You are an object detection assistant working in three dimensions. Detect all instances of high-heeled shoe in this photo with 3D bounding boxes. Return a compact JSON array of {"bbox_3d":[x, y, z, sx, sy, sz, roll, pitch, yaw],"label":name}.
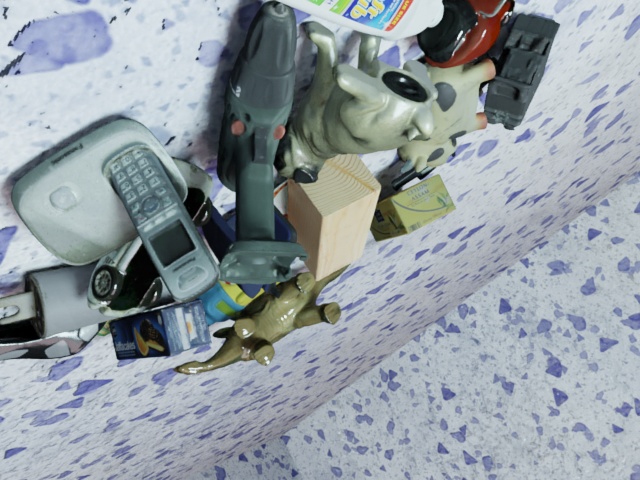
[{"bbox_3d":[-0.375,0.098,0.654,0.249,0.086,0.145,-42,132,-25],"label":"high-heeled shoe"}]

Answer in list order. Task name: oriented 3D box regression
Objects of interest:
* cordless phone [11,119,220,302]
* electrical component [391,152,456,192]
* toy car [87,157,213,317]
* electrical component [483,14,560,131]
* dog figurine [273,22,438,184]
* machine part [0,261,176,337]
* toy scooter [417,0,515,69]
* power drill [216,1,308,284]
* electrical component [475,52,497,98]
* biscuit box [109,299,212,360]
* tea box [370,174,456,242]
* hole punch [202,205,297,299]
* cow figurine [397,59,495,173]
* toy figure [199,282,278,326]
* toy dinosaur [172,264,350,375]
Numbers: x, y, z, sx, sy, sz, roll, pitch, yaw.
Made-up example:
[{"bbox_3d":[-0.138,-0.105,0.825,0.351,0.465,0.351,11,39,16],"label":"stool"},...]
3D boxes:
[{"bbox_3d":[-0.181,-0.005,0.498,0.147,0.184,0.088,-32,162,-2],"label":"cordless phone"},{"bbox_3d":[0.159,-0.132,0.871,0.119,0.048,0.074,-35,158,8],"label":"electrical component"},{"bbox_3d":[-0.192,0.002,0.610,0.201,0.056,0.073,-56,148,7],"label":"toy car"},{"bbox_3d":[0.274,-0.233,0.729,0.134,0.058,0.114,-63,164,-10],"label":"electrical component"},{"bbox_3d":[0.026,-0.111,0.582,0.121,0.172,0.190,-5,140,-30],"label":"dog figurine"},{"bbox_3d":[-0.267,0.063,0.671,0.243,0.079,0.079,-13,151,-42],"label":"machine part"},{"bbox_3d":[0.196,-0.269,0.597,0.135,0.075,0.183,-10,145,-46],"label":"toy scooter"},{"bbox_3d":[-0.060,-0.071,0.509,0.086,0.207,0.232,-3,159,-19],"label":"power drill"},{"bbox_3d":[0.230,-0.237,0.777,0.063,0.021,0.094,-41,156,21],"label":"electrical component"},{"bbox_3d":[-0.226,0.126,0.739,0.059,0.062,0.203,-12,176,-40],"label":"biscuit box"},{"bbox_3d":[0.147,-0.051,0.926,0.098,0.068,0.169,-27,180,-15],"label":"tea box"},{"bbox_3d":[-0.106,0.008,0.711,0.092,0.142,0.115,-14,138,-43],"label":"hole punch"},{"bbox_3d":[0.159,-0.167,0.738,0.127,0.085,0.194,-19,151,-2],"label":"cow figurine"},{"bbox_3d":[-0.136,0.073,0.871,0.180,0.082,0.089,-41,168,9],"label":"toy figure"},{"bbox_3d":[-0.065,0.121,0.977,0.471,0.105,0.199,-27,-175,-38],"label":"toy dinosaur"}]
